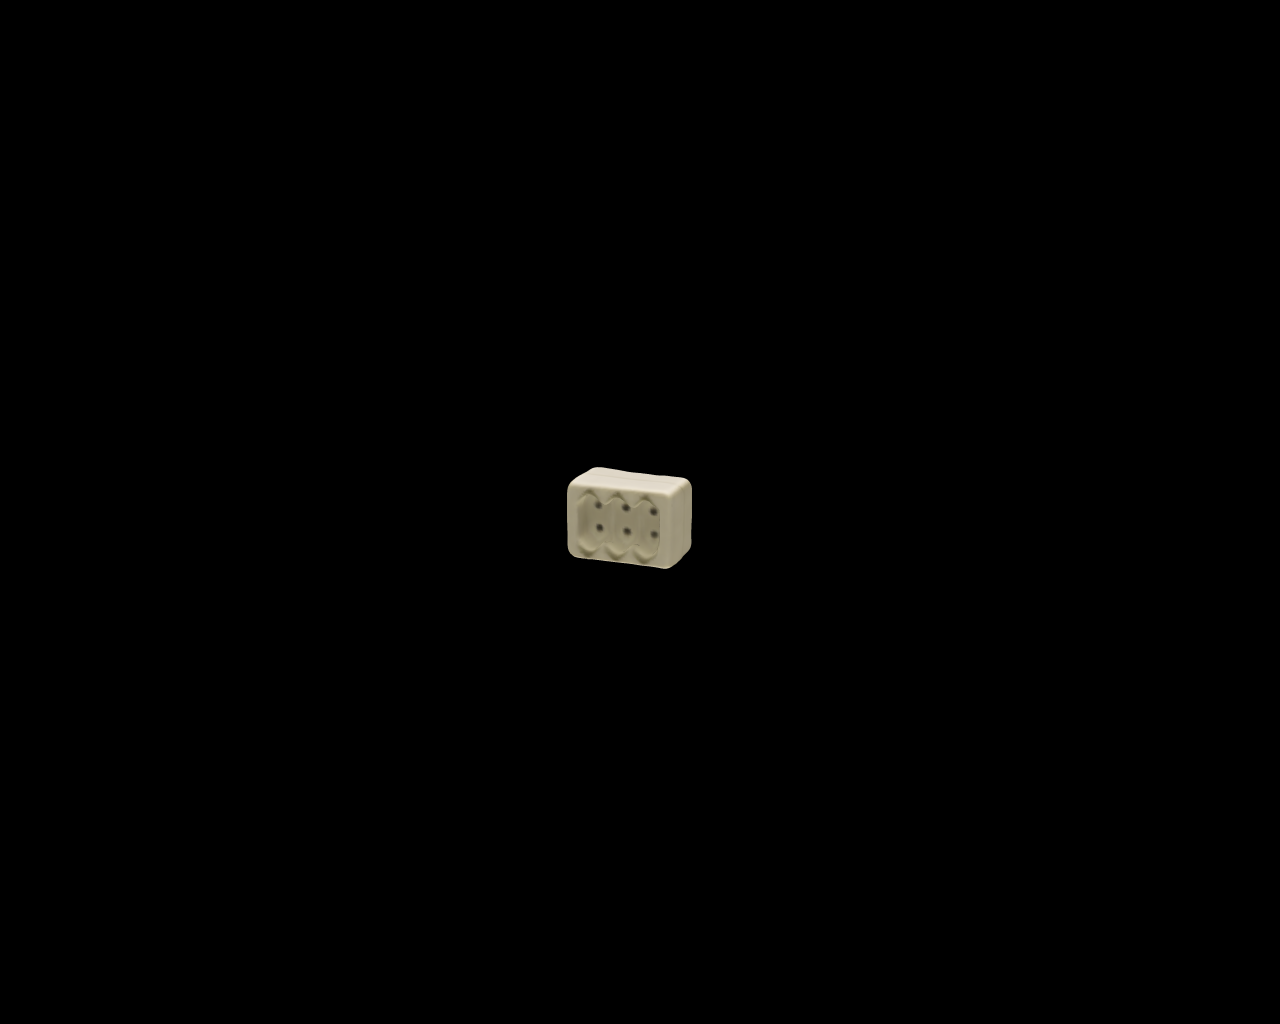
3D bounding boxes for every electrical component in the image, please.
[{"bbox_3d":[0.001,-0.003,0.650,0.066,0.047,0.077,7,20,20],"label":"electrical component"}]
